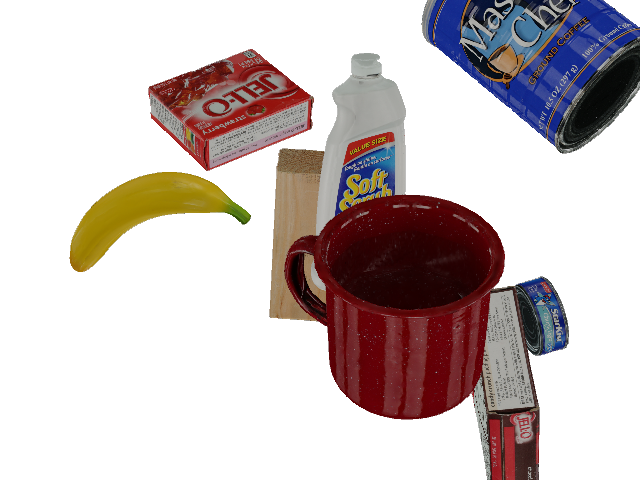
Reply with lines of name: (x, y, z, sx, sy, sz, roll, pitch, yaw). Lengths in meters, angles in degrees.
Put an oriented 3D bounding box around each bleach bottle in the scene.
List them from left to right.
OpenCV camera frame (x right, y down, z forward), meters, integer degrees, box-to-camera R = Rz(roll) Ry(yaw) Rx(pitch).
bleach bottle: (0.039, -0.072, 1.133, 0.102, 0.251, 0.068, -3, 24, -4)

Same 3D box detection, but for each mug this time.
mug: (0.033, 0.033, 0.548, 0.117, 0.081, 0.093, 16, 43, 22)

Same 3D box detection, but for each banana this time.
banana: (-0.159, -0.020, 0.940, 0.198, 0.069, 0.037, -14, 16, 29)

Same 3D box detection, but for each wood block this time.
wood block: (-0.017, -0.007, 1.399, 0.090, 0.206, 0.091, 4, 24, -1)

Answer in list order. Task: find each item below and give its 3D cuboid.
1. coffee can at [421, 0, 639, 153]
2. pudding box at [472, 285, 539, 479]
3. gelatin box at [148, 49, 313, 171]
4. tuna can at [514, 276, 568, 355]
coffee can: (0.159, -0.147, 0.783, 0.140, 0.103, 0.102, 45, 21, 23)
pudding box: (0.127, 0.102, 0.740, 0.039, 0.090, 0.113, -6, 43, 3)
gelatin box: (-0.061, -0.091, 0.726, 0.089, 0.030, 0.073, -26, 49, -27)
tuna can: (0.247, 0.086, 1.208, 0.033, 0.086, 0.086, -15, 2, -8)
